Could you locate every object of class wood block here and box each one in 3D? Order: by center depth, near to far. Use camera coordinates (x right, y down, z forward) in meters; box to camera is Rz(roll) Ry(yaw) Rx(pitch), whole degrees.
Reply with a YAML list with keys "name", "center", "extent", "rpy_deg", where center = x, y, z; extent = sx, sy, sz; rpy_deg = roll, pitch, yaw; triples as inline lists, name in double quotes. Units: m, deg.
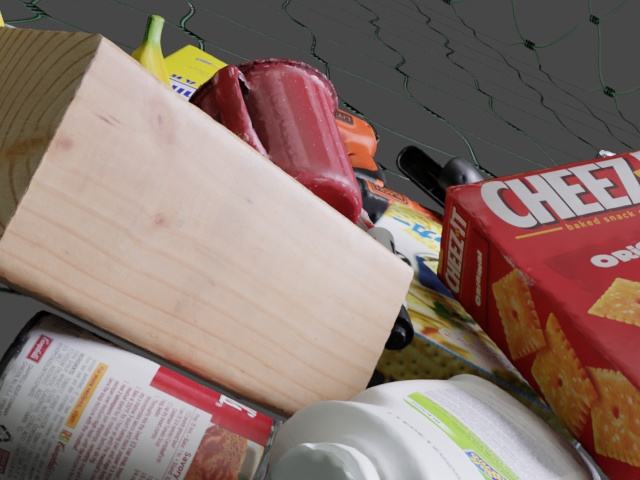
- name: "wood block"
  center: [-0.062, 0.004, 0.453]
  extent: [0.091, 0.090, 0.205]
  rpy_deg: [15, -14, 43]

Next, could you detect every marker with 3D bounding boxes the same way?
- name: "marker"
  center: [0.035, 0.024, 0.558]
  extent: [0.020, 0.020, 0.121]
  rpy_deg: [24, 20, -10]

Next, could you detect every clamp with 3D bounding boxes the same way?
- name: "clamp"
  center: [0.144, 0.004, 0.788]
  extent: [0.210, 0.036, 0.164]
  rpy_deg: [42, 2, -4]

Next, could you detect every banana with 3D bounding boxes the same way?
- name: "banana"
  center: [-0.090, -0.073, 0.766]
  extent: [0.198, 0.070, 0.037]
  rpy_deg: [51, 33, 18]

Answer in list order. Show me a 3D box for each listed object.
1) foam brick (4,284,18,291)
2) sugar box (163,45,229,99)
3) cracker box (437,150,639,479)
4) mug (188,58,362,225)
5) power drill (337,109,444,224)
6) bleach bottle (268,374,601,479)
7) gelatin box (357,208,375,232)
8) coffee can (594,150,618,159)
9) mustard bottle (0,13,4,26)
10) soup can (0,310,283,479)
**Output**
- name: "foam brick"
  center: [-0.159, -0.017, 0.558]
  extent: [0.078, 0.053, 0.051]
  rpy_deg: [34, 20, 21]
- name: "sugar box"
  center: [-0.101, -0.115, 0.896]
  extent: [0.093, 0.048, 0.176]
  rpy_deg: [27, 18, -2]
- name: "cracker box"
  center: [0.181, 0.033, 0.556]
  extent: [0.164, 0.072, 0.214]
  rpy_deg: [-11, 35, -18]
- name: "mug"
  center: [-0.028, -0.044, 0.575]
  extent: [0.117, 0.093, 0.081]
  rpy_deg: [64, 7, -54]
- name: "power drill"
  center: [0.003, -0.058, 0.874]
  extent: [0.184, 0.057, 0.188]
  rpy_deg: [23, 22, -25]
- name: "bleach bottle"
  center: [0.042, 0.093, 0.423]
  extent: [0.103, 0.068, 0.250]
  rpy_deg: [35, 5, 26]
- name: "gelatin box"
  center: [-0.004, 0.001, 0.658]
  extent: [0.030, 0.073, 0.089]
  rpy_deg: [51, 4, -6]
- name: "coffee can"
  center: [0.238, 0.012, 0.876]
  extent: [0.102, 0.140, 0.103]
  rpy_deg: [24, 19, -9]
- name: "mustard bottle"
  center: [-0.184, -0.068, 0.440]
  extent: [0.096, 0.192, 0.058]
  rpy_deg: [19, 21, -23]
- name: "soup can"
  center: [-0.074, 0.078, 0.403]
  extent: [0.102, 0.068, 0.068]
  rpy_deg: [26, 19, -2]
